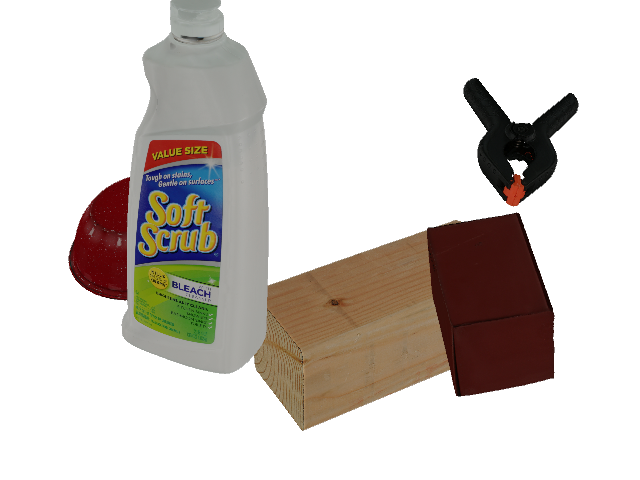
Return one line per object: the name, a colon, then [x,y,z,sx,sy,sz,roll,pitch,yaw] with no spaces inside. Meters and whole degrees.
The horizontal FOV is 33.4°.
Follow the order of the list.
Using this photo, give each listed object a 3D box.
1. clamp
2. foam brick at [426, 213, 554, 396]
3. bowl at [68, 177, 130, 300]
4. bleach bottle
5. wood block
clamp: [0.192,-0.107,1.088,0.120,0.039,0.171,12,45,14]
foam brick: [0.087,0.032,0.552,0.051,0.053,0.078,-9,41,2]
bowl: [-0.172,-0.016,1.036,0.162,0.055,0.162,-6,40,5]
bleach bottle: [-0.083,-0.035,0.681,0.103,0.251,0.068,17,37,20]
wood block: [0.054,0.067,0.905,0.205,0.090,0.091,-18,40,-23]
